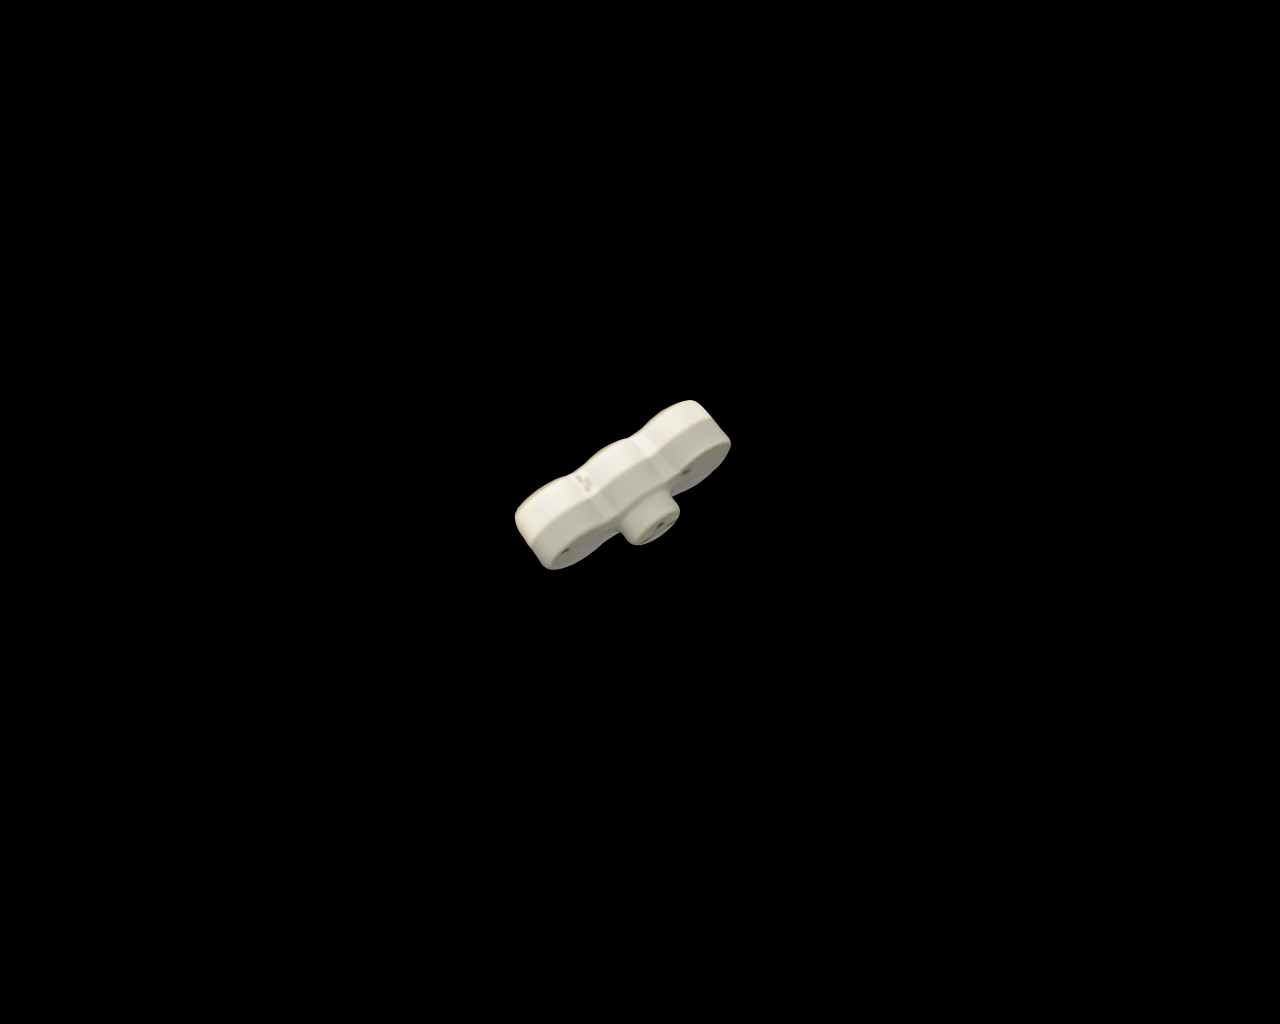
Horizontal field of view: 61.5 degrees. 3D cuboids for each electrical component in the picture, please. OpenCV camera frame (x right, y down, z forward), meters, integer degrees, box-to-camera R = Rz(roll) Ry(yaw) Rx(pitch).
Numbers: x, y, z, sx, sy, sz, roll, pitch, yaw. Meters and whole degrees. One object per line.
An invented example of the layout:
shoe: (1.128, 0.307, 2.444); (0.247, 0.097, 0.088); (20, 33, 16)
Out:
electrical component: (0.001, -0.003, 0.650); (0.138, 0.074, 0.052); (-33, -16, -11)
